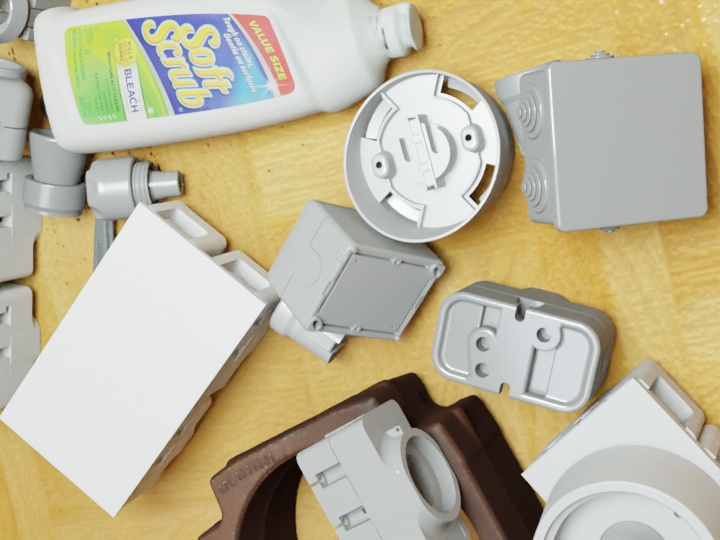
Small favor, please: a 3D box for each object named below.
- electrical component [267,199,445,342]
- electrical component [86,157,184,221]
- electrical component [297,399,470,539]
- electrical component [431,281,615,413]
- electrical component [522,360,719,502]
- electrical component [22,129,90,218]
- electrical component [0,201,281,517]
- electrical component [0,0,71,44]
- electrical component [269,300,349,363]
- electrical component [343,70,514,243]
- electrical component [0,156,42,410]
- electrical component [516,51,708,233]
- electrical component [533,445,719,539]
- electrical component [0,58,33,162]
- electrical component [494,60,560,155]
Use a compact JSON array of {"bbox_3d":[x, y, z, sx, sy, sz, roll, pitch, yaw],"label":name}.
[{"bbox_3d":[0.000,0.000,0.661,0.061,0.096,0.061,48,117,40],"label":"electrical component"},{"bbox_3d":[-0.154,-0.057,0.739,0.062,0.043,0.043,-5,96,5],"label":"electrical component"},{"bbox_3d":[0.017,0.124,0.594,0.056,0.050,0.089,-32,85,25],"label":"electrical component"},{"bbox_3d":[0.098,0.042,0.635,0.095,0.059,0.053,15,104,21],"label":"electrical component"},{"bbox_3d":[0.181,0.137,0.612,0.150,0.062,0.089,48,113,10],"label":"electrical component"},{"bbox_3d":[-0.214,-0.069,0.762,0.045,0.045,0.055,15,104,21],"label":"electrical component"},{"bbox_3d":[-0.145,0.057,0.731,0.105,0.060,0.186,39,106,8],"label":"electrical component"},{"bbox_3d":[-0.240,-0.181,0.750,0.066,0.055,0.048,23,106,19],"label":"electrical component"},{"bbox_3d":[-0.029,0.034,0.701,0.046,0.040,0.040,35,110,8],"label":"electrical component"},{"bbox_3d":[0.042,-0.069,0.640,0.099,0.064,0.099,4,100,23],"label":"electrical component"},{"bbox_3d":[-0.300,0.005,0.802,0.105,0.060,0.186,8,101,22],"label":"electrical component"},{"bbox_3d":[0.136,-0.070,0.587,0.100,0.048,0.099,-7,97,-13],"label":"electrical component"},{"bbox_3d":[0.142,0.152,0.562,0.108,0.060,0.108,4,99,23],"label":"electrical component"},{"bbox_3d":[-0.268,-0.119,0.755,0.095,0.054,0.059,35,114,52],"label":"electrical component"},{"bbox_3d":[0.103,-0.094,0.623,0.040,0.040,0.046,-16,97,25],"label":"electrical component"}]
